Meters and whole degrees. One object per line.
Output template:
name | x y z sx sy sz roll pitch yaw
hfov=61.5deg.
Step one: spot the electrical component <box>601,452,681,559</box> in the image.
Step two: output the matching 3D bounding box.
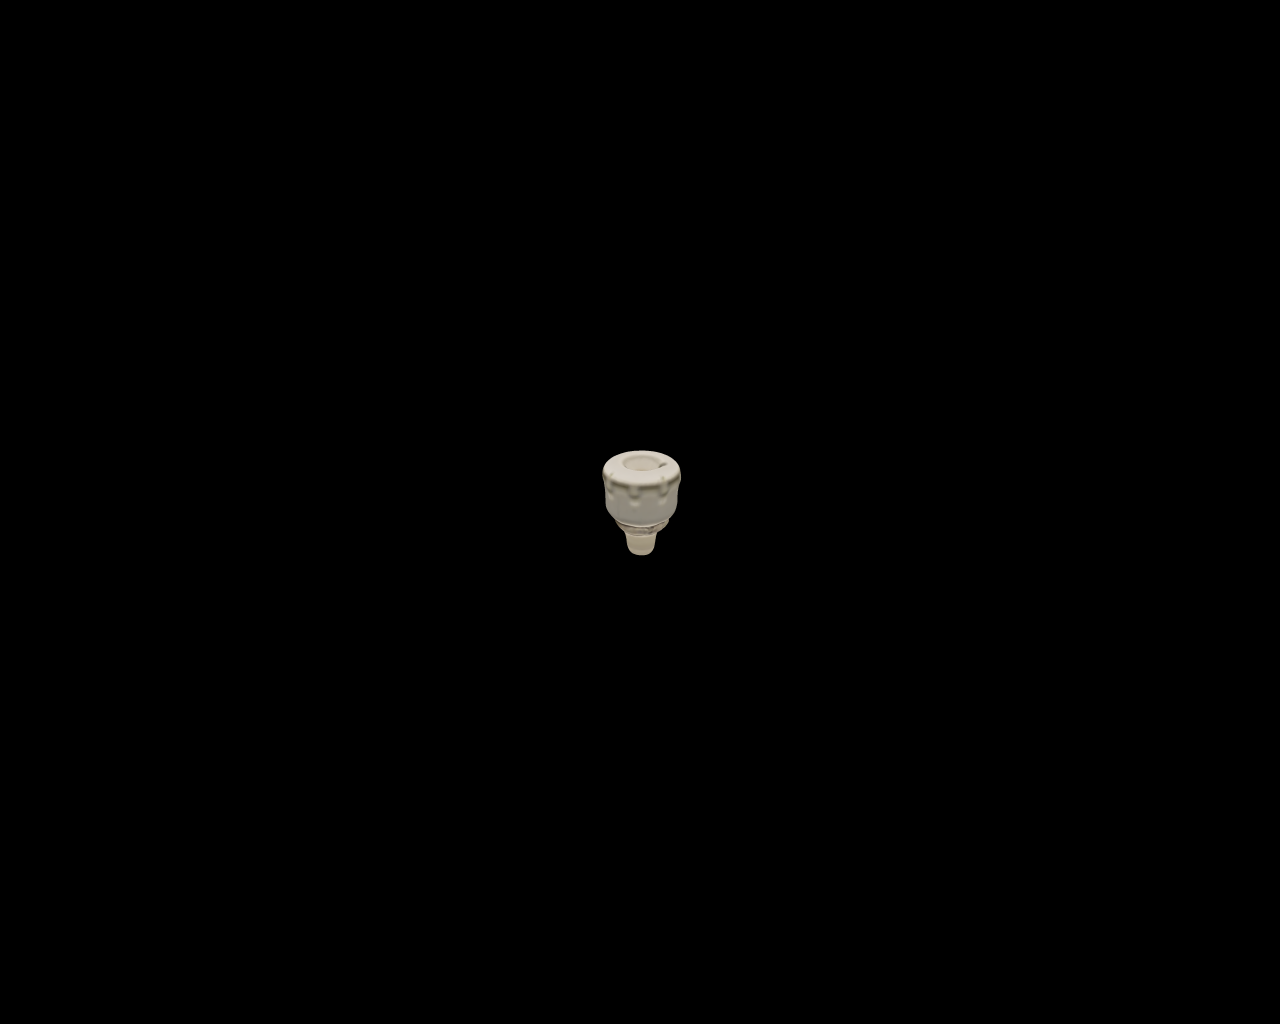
electrical component | 0.001 -0.003 0.650 0.048 0.062 0.048 0 26 0
